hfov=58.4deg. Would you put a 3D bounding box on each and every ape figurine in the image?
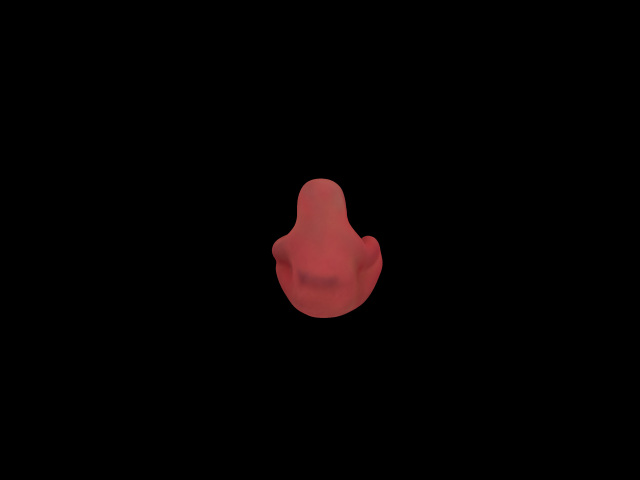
[{"bbox_3d":[0.004,0.001,0.400,0.077,0.092,0.076,6,23,15],"label":"ape figurine"}]
